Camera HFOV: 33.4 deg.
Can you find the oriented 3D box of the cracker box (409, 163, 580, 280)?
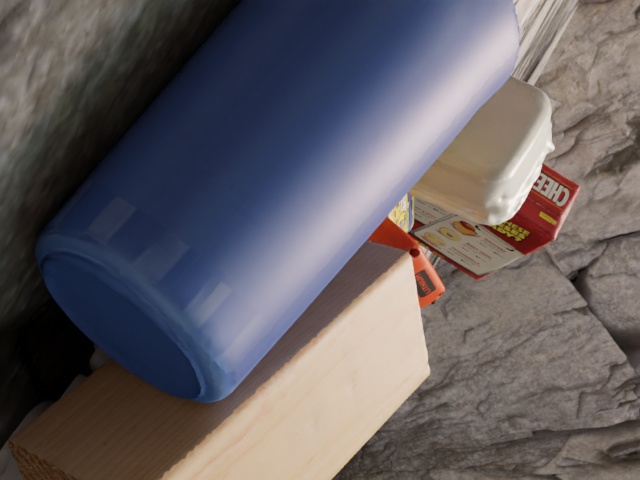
[{"bbox_3d":[0.144,-0.045,1.090,0.072,0.164,0.214,-59,-177,-17],"label":"cracker box"}]

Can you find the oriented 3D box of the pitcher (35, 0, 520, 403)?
[{"bbox_3d":[-0.020,-0.041,0.520,0.242,0.145,0.149,-51,134,-26],"label":"pitcher"}]

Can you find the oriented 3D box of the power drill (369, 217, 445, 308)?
[{"bbox_3d":[0.000,0.067,0.785,0.187,0.057,0.184,-45,153,-2],"label":"power drill"}]

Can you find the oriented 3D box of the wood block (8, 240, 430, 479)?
[{"bbox_3d":[-0.041,0.086,0.550,0.205,0.091,0.090,-40,130,-37],"label":"wood block"}]

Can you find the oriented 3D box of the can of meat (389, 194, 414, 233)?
[{"bbox_3d":[0.047,-0.037,0.964,0.083,0.058,0.102,-37,132,-55],"label":"can of meat"}]
